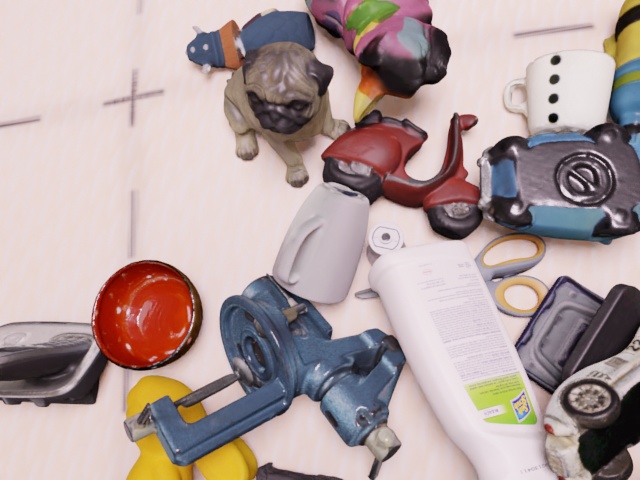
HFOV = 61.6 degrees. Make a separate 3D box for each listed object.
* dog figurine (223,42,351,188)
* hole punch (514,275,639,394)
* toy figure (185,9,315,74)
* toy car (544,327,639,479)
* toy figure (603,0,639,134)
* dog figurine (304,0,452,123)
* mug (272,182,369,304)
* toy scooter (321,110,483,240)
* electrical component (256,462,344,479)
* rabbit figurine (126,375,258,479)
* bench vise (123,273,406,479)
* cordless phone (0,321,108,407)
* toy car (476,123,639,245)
[{"bbox_3d":[-0.056,-0.159,0.554,0.172,0.190,0.121,29,80,16],"label":"dog figurine"},{"bbox_3d":[0.256,0.104,0.502,0.115,0.092,0.142,39,79,-18],"label":"hole punch"},{"bbox_3d":[-0.084,-0.235,0.648,0.155,0.057,0.064,-7,68,11],"label":"toy figure"},{"bbox_3d":[0.252,0.116,0.425,0.202,0.056,0.073,-29,112,-17],"label":"toy car"},{"bbox_3d":[0.347,-0.178,0.556,0.082,0.089,0.180,13,75,6],"label":"toy figure"},{"bbox_3d":[0.046,-0.222,0.559,0.192,0.108,0.219,15,52,10],"label":"dog figurine"},{"bbox_3d":[-0.001,-0.002,0.527,0.081,0.109,0.107,29,107,30],"label":"mug"},{"bbox_3d":[0.099,-0.089,0.573,0.184,0.075,0.135,22,79,11],"label":"toy scooter"},{"bbox_3d":[-0.004,0.279,0.496,0.134,0.058,0.115,9,78,10],"label":"electrical component"},{"bbox_3d":[-0.143,0.215,0.500,0.162,0.121,0.173,-1,74,3],"label":"rabbit figurine"},{"bbox_3d":[-0.047,0.135,0.485,0.240,0.128,0.224,-19,61,-34],"label":"bench vise"},{"bbox_3d":[-0.306,0.120,0.515,0.147,0.184,0.088,1,80,8],"label":"cordless phone"},{"bbox_3d":[0.234,-0.044,0.527,0.162,0.103,0.109,-2,73,10],"label":"toy car"}]
